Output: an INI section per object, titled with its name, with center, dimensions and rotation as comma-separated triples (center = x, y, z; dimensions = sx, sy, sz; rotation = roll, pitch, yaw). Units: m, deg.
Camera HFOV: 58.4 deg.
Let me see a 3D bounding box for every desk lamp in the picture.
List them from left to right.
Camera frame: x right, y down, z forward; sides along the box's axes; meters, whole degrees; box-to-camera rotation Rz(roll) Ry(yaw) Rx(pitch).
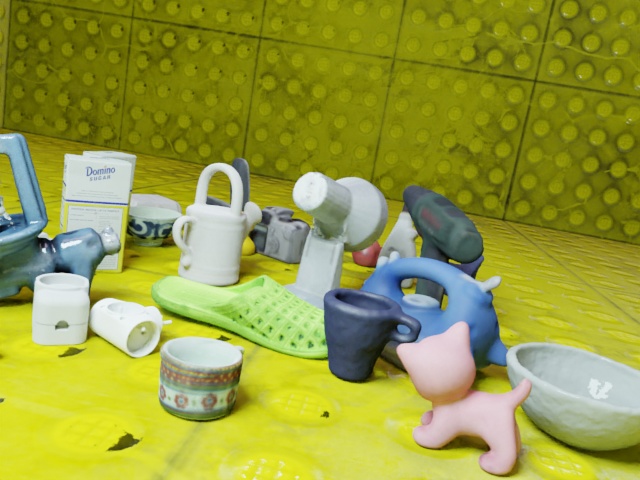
[desk lamp]
center = 0.008, 0.003, 0.882
dimensions = 0.117, 0.213, 0.204
rotation = 16, 12, 29

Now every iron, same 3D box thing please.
[iron]
center = 0.128, 0.084, 0.764
dimensions = 0.119, 0.141, 0.257
rotation = 0, 14, -41

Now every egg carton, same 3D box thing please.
[egg carton]
center = -0.381, -0.060, 1.250
dimensions = 0.107, 0.069, 0.151
rotation = 20, 14, 42

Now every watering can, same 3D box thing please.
[watering can]
center = -0.169, -0.031, 0.953
dimensions = 0.100, 0.194, 0.173
rotation = 12, 11, 13

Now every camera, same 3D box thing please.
[camera]
center = -0.067, -0.018, 1.229
dimensions = 0.142, 0.101, 0.137
rotation = 18, 13, 36

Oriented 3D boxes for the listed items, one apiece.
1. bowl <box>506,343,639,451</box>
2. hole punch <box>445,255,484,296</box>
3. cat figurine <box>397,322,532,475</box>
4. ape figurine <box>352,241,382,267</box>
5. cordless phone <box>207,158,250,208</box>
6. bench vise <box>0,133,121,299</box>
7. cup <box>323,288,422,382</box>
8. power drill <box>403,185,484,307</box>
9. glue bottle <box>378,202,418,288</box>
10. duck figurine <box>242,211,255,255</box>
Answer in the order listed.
[bowl]
center = 0.277, 0.173, 0.609
dimensions = 0.167, 0.075, 0.167
rotation = 10, 11, -2
[hole punch]
center = 0.267, 0.060, 1.156
dimensions = 0.108, 0.091, 0.101
rotation = 16, 12, 31
[cat figurine]
center = 0.134, 0.139, 0.542
dimensions = 0.127, 0.118, 0.067
rotation = 14, 11, 21
[ape figurine]
center = 0.108, 0.010, 1.267
dimensions = 0.077, 0.092, 0.076
rotation = 15, 12, 27
[cordless phone]
center = -0.202, -0.097, 1.297
dimensions = 0.094, 0.185, 0.147
rotation = 0, 14, -42
[bench vise]
center = -0.356, -0.028, 0.694
dimensions = 0.121, 0.220, 0.208
rotation = 19, 14, 40
[cup]
center = 0.054, 0.115, 0.656
dimensions = 0.117, 0.095, 0.092
rotation = 15, 12, 25
[power drill]
center = 0.175, 0.026, 0.929
dimensions = 0.076, 0.208, 0.229
rotation = 6, 11, -20
[glue bottle]
center = 0.161, 0.004, 1.130
dimensions = 0.078, 0.173, 0.037
rotation = 15, 12, 25
[duck figurine]
center = -0.180, -0.021, 1.182
dimensions = 0.104, 0.086, 0.078
rotation = 13, 11, 14
